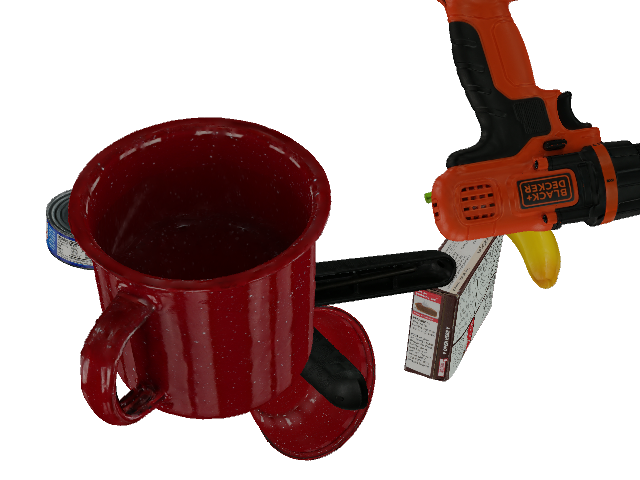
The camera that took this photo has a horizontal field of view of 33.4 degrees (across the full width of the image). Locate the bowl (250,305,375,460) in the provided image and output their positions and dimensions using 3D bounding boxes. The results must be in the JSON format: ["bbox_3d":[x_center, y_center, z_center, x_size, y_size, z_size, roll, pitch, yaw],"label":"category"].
[{"bbox_3d":[-0.024,0.138,1.079,0.162,0.162,0.055,0,-16,41],"label":"bowl"}]

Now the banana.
[{"bbox_3d":[0.188,-0.012,1.074,0.069,0.037,0.198,-34,39,-13],"label":"banana"}]

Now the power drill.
[{"bbox_3d":[0.151,-0.100,0.678,0.184,0.187,0.057,-10,-2,-4],"label":"power drill"}]

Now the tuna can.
[{"bbox_3d":[-0.194,-0.011,0.926,0.086,0.034,0.086,7,32,-5],"label":"tuna can"}]

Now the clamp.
[{"bbox_3d":[-0.026,0.032,0.677,0.210,0.036,0.164,14,30,29],"label":"clamp"}]

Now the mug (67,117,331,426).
[{"bbox_3d":[-0.048,0.021,0.397,0.093,0.081,0.117,18,46,18],"label":"mug"}]

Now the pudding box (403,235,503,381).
[{"bbox_3d":[0.106,0.042,0.833,0.039,0.090,0.113,16,38,19],"label":"pudding box"}]
